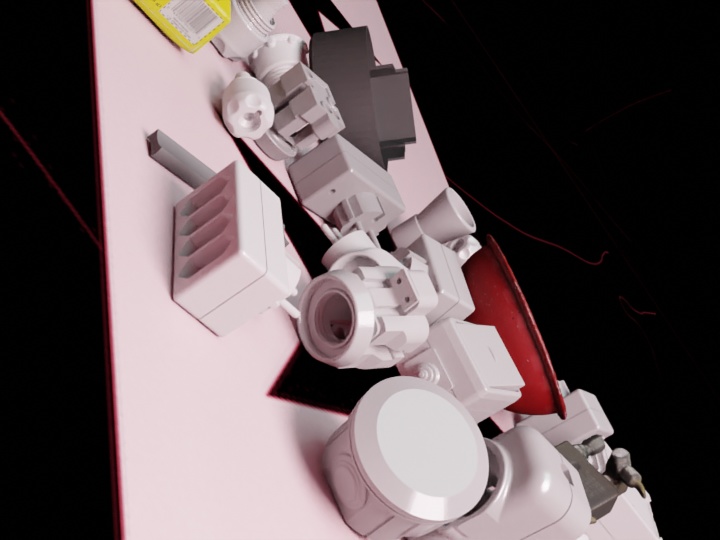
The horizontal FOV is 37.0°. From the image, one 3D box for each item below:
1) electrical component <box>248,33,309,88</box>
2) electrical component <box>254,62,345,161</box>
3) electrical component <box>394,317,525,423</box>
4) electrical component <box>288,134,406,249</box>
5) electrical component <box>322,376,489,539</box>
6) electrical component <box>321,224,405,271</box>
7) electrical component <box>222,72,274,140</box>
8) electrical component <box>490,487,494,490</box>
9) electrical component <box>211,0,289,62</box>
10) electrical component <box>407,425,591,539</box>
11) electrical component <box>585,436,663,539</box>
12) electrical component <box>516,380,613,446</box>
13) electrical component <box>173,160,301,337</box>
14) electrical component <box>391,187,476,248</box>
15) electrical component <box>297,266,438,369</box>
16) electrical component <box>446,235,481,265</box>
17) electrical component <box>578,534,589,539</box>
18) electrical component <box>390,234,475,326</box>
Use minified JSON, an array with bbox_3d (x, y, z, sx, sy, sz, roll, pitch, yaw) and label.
[{"bbox_3d":[-0.059,-0.149,0.835,0.048,0.048,0.062,31,39,-54],"label":"electrical component"},{"bbox_3d":[-0.049,-0.111,0.776,0.048,0.055,0.066,32,30,-52],"label":"electrical component"},{"bbox_3d":[0.070,0.073,0.765,0.096,0.061,0.061,18,42,-63],"label":"electrical component"},{"bbox_3d":[-0.003,-0.046,0.798,0.083,0.047,0.075,31,31,-53],"label":"electrical component"},{"bbox_3d":[0.023,0.101,0.570,0.080,0.051,0.080,17,51,-22],"label":"electrical component"},{"bbox_3d":[0.000,0.000,0.736,0.079,0.043,0.077,53,12,17],"label":"electrical component"},{"bbox_3d":[-0.079,-0.118,0.745,0.035,0.035,0.061,44,20,-36],"label":"electrical component"},{"bbox_3d":[0.113,0.142,0.794,0.040,0.040,0.078,57,18,-1],"label":"electrical component"},{"bbox_3d":[-0.083,-0.189,0.808,0.043,0.062,0.043,49,20,-24],"label":"electrical component"},{"bbox_3d":[0.074,0.135,0.617,0.059,0.095,0.053,45,22,-34],"label":"electrical component"},{"bbox_3d":[0.198,0.191,0.899,0.096,0.061,0.061,51,19,-20],"label":"electrical component"},{"bbox_3d":[0.170,0.121,0.937,0.047,0.066,0.076,25,37,-59],"label":"electrical component"},{"bbox_3d":[-0.058,-0.002,0.581,0.076,0.047,0.083,43,22,-34],"label":"electrical component"},{"bbox_3d":[0.060,-0.035,0.914,0.044,0.065,0.044,49,20,-25],"label":"electrical component"},{"bbox_3d":[0.000,0.029,0.648,0.057,0.078,0.058,2,57,-46],"label":"electrical component"},{"bbox_3d":[0.110,-0.005,1.047,0.061,0.035,0.035,49,20,-32],"label":"electrical component"},{"bbox_3d":[0.148,0.222,0.752,0.044,0.044,0.065,37,31,-47],"label":"electrical component"},{"bbox_3d":[0.039,0.007,0.822,0.077,0.047,0.065,29,31,-35],"label":"electrical component"}]
